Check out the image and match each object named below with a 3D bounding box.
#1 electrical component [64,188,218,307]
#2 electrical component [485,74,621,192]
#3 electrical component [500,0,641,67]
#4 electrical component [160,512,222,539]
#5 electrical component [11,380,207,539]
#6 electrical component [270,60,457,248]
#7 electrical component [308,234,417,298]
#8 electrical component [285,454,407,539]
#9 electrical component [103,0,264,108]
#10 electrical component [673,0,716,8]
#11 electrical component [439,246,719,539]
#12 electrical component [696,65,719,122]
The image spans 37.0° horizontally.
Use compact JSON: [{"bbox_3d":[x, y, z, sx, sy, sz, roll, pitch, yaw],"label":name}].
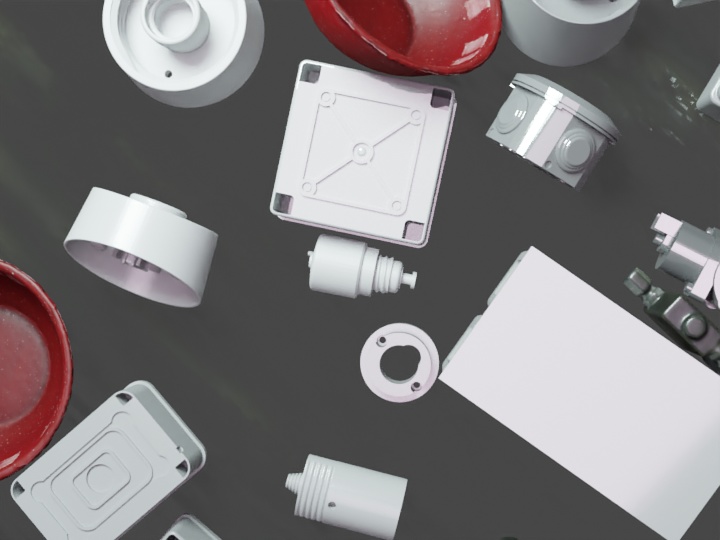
[{"bbox_3d":[-0.147,-0.015,0.729,0.099,0.099,0.064,20,86,4],"label":"electrical component"},{"bbox_3d":[0.128,-0.092,0.715,0.080,0.080,0.051,32,98,3],"label":"electrical component"},{"bbox_3d":[0.145,-0.197,0.732,0.099,0.064,0.099,0,78,-2],"label":"electrical component"},{"bbox_3d":[-0.119,0.247,0.748,0.109,0.056,0.108,41,93,3],"label":"electrical component"},{"bbox_3d":[-0.173,0.140,0.750,0.113,0.057,0.078,-41,88,4],"label":"electrical component"},{"bbox_3d":[0.003,-0.078,0.735,0.109,0.056,0.108,12,92,4],"label":"electrical component"},{"bbox_3d":[0.000,0.000,0.745,0.078,0.040,0.040,11,92,3],"label":"electrical component"},{"bbox_3d":[-0.012,0.156,0.746,0.081,0.043,0.043,14,92,4],"label":"electrical component"},{"bbox_3d":[-0.124,-0.170,0.741,0.108,0.060,0.108,0,91,4],"label":"electrical component"},{"bbox_3d":[0.228,-0.235,0.691,0.056,0.109,0.108,-11,90,7],"label":"electrical component"},{"bbox_3d":[0.159,0.080,0.724,0.186,0.060,0.105,35,93,3],"label":"electrical component"},{"bbox_3d":[0.300,-0.130,0.713,0.109,0.056,0.108,31,93,3],"label":"electrical component"}]
